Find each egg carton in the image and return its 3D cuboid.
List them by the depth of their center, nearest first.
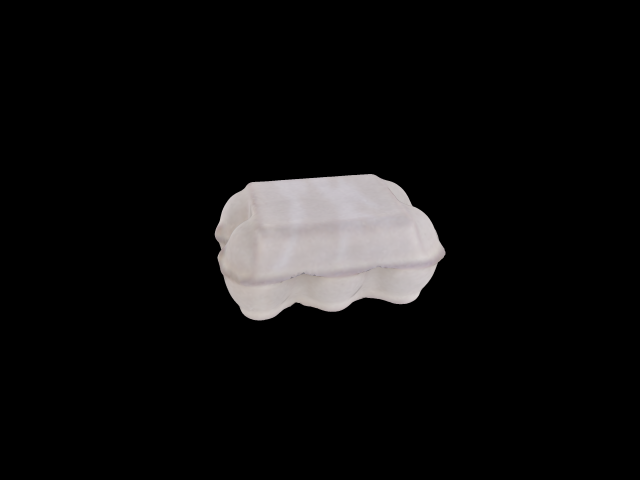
[{"bbox_3d":[0.004,0.001,0.400,0.150,0.069,0.107,-6,28,-11],"label":"egg carton"}]
